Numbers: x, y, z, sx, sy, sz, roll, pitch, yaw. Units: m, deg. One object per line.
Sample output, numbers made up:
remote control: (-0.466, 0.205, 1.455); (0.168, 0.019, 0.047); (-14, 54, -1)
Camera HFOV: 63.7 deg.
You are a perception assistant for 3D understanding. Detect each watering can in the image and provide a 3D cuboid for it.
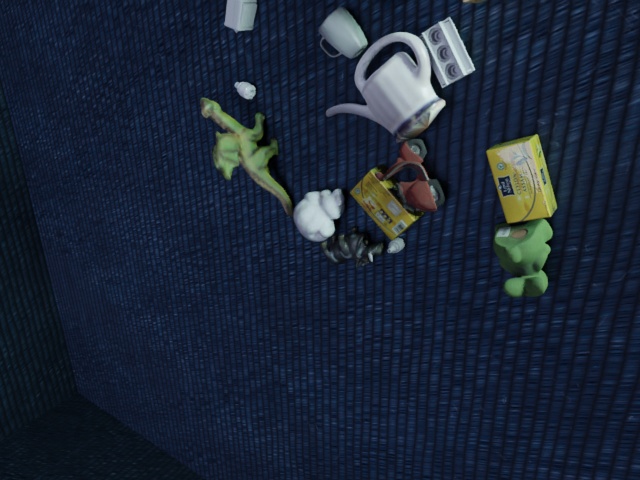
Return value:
watering can: (0.153, -0.326, 1.215); (0.225, 0.105, 0.342); (55, 144, 3)

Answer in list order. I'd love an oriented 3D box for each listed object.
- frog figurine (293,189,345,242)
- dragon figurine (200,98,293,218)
frog figurine: (0.004, -0.072, 1.423); (0.157, 0.123, 0.139); (-28, 72, 53)
dragon figurine: (-0.216, -0.223, 1.449); (0.121, 0.246, 0.410); (-26, 90, 37)
